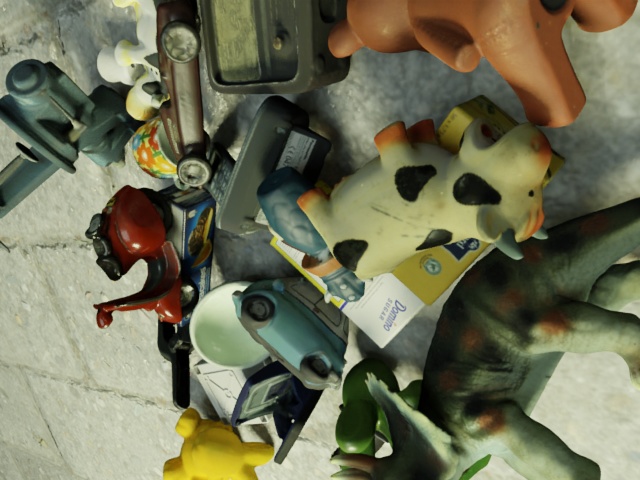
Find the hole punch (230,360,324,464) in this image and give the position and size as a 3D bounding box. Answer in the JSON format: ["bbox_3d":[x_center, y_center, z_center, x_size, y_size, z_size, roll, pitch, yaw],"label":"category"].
[{"bbox_3d":[-0.047,0.203,0.695,0.092,0.116,0.142,30,129,12],"label":"hole punch"}]

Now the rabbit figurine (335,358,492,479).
[{"bbox_3d":[0.085,0.203,0.595,0.170,0.159,0.121,24,136,43],"label":"rabbit figurine"}]

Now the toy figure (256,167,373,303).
[{"bbox_3d":[0.000,-0.001,0.527,0.064,0.058,0.154,-7,130,44],"label":"toy figure"}]

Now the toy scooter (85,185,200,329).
[{"bbox_3d":[-0.226,0.031,0.645,0.075,0.135,0.183,-8,107,39],"label":"toy scooter"}]

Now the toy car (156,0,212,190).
[{"bbox_3d":[-0.145,-0.149,0.572,0.089,0.053,0.201,-112,21,-51],"label":"toy car"}]

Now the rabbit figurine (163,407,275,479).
[{"bbox_3d":[-0.158,0.335,0.821,0.162,0.122,0.173,26,149,-2],"label":"rabbit figurine"}]

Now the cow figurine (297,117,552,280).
[{"bbox_3d":[0.084,-0.027,0.417,0.195,0.085,0.127,-32,83,39],"label":"cow figurine"}]

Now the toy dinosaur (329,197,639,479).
[{"bbox_3d":[0.156,0.086,0.437,0.192,0.131,0.404,28,90,20],"label":"toy dinosaur"}]

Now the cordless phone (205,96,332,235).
[{"bbox_3d":[-0.079,-0.096,0.596,0.184,0.088,0.146,45,116,52],"label":"cordless phone"}]

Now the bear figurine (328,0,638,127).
[{"bbox_3d":[0.107,-0.169,0.415,0.132,0.120,0.196,30,174,-33],"label":"bear figurine"}]

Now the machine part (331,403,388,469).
[{"bbox_3d":[0.057,0.252,0.699,0.084,0.039,0.138,25,123,14],"label":"machine part"}]

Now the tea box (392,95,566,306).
[{"bbox_3d":[0.121,-0.032,0.488,0.098,0.068,0.169,42,129,13],"label":"tea box"}]

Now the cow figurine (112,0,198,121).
[{"bbox_3d":[-0.181,-0.211,0.622,0.098,0.068,0.167,22,125,19],"label":"cow figurine"}]

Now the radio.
[{"bbox_3d":[-0.045,-0.252,0.494,0.131,0.073,0.229,14,120,31],"label":"radio"}]

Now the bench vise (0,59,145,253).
[{"bbox_3d":[-0.344,-0.108,0.671,0.129,0.240,0.223,41,172,3],"label":"bench vise"}]

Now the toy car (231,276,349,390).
[{"bbox_3d":[-0.021,0.096,0.629,0.162,0.103,0.109,37,162,16],"label":"toy car"}]

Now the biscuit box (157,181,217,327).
[{"bbox_3d":[-0.190,0.022,0.745,0.059,0.063,0.202,27,126,22],"label":"biscuit box"}]
